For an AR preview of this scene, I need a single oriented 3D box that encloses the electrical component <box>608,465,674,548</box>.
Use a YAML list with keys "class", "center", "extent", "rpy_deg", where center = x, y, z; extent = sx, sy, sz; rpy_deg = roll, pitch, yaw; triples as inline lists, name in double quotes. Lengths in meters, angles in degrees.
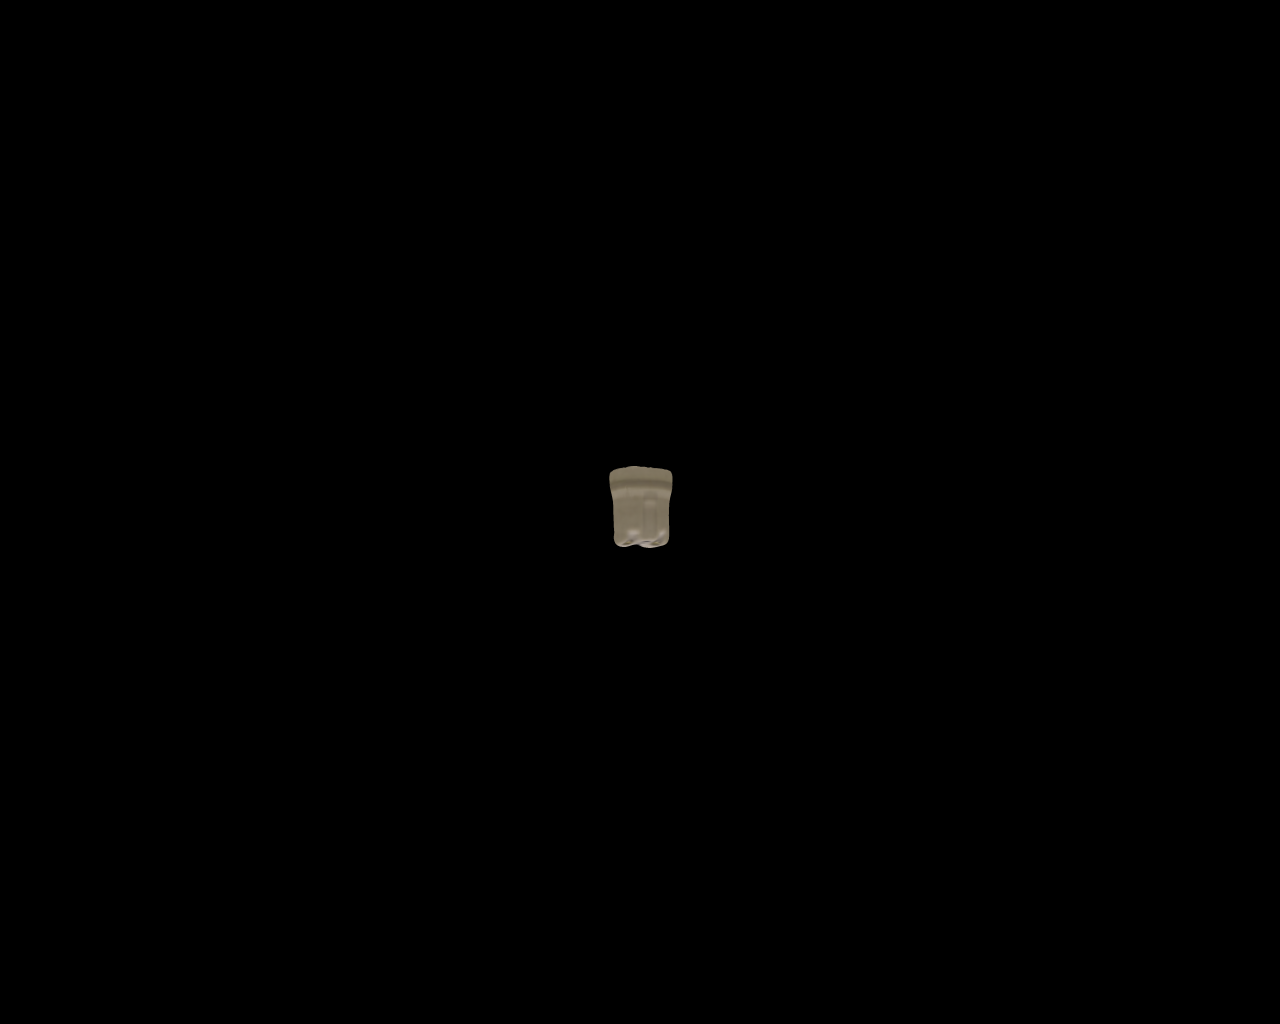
- class: "electrical component"
  center: [0.001, -0.003, 0.650]
  extent: [0.040, 0.046, 0.040]
  rpy_deg: [0, -7, 0]
